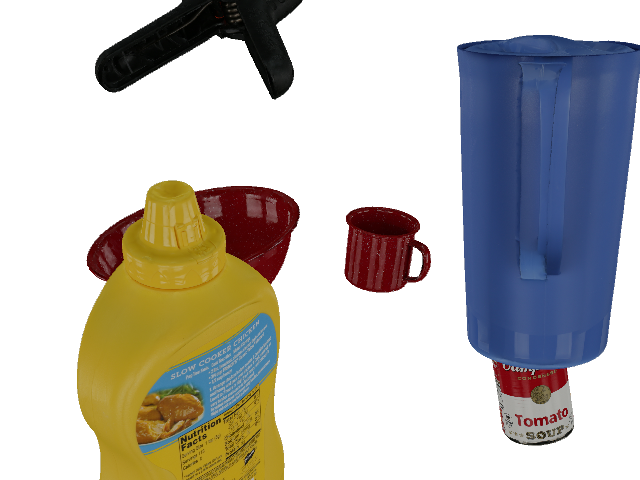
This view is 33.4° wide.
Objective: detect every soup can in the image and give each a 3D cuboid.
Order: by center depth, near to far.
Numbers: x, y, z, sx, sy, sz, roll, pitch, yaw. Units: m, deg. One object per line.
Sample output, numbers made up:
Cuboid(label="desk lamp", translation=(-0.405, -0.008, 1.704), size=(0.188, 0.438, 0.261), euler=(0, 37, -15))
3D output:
Cuboid(label="soup can", translation=(0.195, 0.129, 0.986), size=(0.068, 0.102, 0.068), euler=(-10, 17, 3))

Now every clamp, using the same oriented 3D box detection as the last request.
Cuboid(label="clamp", translation=(-0.047, -0.139, 0.653), size=(0.120, 0.039, 0.171), euler=(16, 50, 19))

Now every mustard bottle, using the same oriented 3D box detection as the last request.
Cuboid(label="mustard bottle", translation=(-0.058, 0.061, 0.460), size=(0.058, 0.192, 0.096), euler=(28, 42, 35))

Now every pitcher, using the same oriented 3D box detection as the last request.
Cuboid(label="pitcher", translation=(0.165, -0.029, 0.796), size=(0.149, 0.243, 0.145), euler=(-10, 18, -30))

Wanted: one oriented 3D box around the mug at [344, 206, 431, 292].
Cuboid(label="mug", translation=(0.084, 0.016, 1.328), size=(0.117, 0.081, 0.093), euler=(18, 27, 26))

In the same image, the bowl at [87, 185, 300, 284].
Cuboid(label="bowl", translation=(-0.089, 0.016, 0.802), size=(0.162, 0.055, 0.162), euler=(-11, 25, 5))
